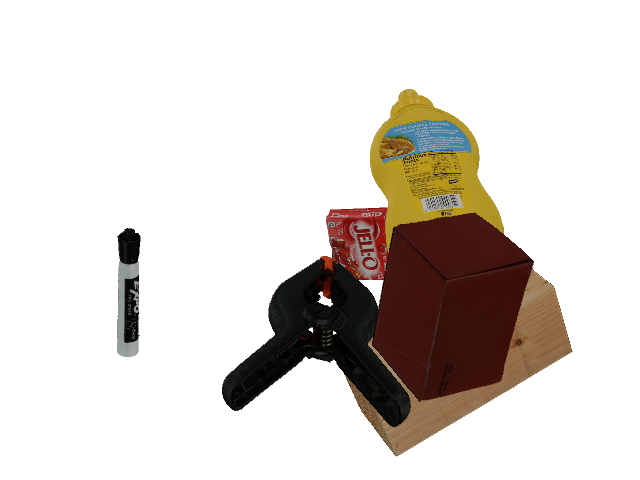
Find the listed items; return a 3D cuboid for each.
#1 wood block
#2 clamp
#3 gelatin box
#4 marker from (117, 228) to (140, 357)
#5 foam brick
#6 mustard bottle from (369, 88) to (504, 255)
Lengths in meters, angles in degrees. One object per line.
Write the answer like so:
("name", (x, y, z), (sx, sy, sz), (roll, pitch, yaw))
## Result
("wood block", (0.131, 0.110, 1.055), (0.206, 0.091, 0.090), (-28, 32, -9))
("clamp", (0.010, 0.069, 0.739), (0.120, 0.039, 0.171), (15, 34, 5))
("gelatin box", (0.049, 0.005, 1.291), (0.073, 0.089, 0.030), (-1, 29, 14))
("marker", (-0.164, 0.045, 0.914), (0.020, 0.121, 0.020), (5, 28, -3))
("foam brick", (0.065, 0.033, 0.539), (0.052, 0.078, 0.051), (-9, 36, -26))
("mustard bottle", (0.093, -0.062, 0.936), (0.096, 0.191, 0.058), (-8, -38, -1))
